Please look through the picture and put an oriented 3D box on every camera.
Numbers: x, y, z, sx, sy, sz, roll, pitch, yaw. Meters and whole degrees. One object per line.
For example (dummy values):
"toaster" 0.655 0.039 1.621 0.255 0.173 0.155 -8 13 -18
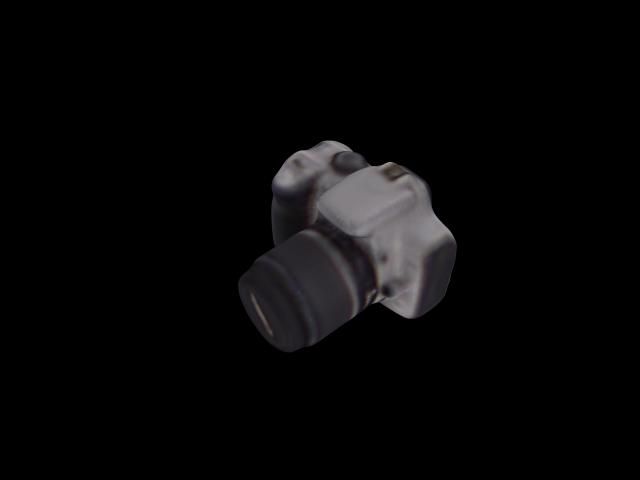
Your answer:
"camera" 0.004 0.001 0.400 0.137 0.101 0.142 -32 54 -27
